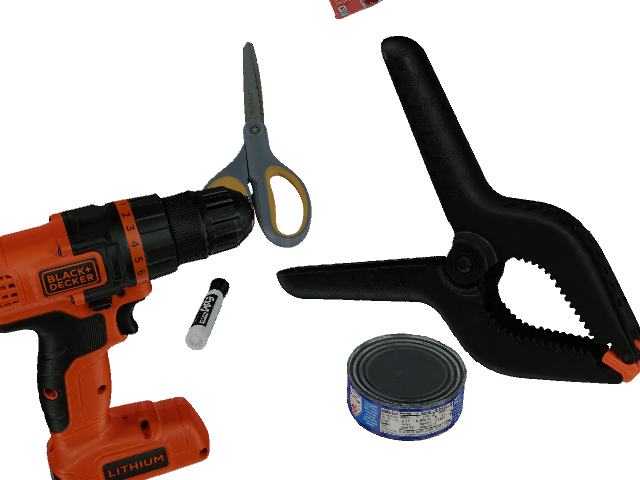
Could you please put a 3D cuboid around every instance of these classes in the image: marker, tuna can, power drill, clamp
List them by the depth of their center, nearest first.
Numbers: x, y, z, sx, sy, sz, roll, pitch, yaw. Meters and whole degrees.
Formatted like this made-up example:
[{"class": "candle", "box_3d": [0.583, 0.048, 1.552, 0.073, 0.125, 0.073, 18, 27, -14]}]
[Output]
[{"class": "clamp", "box_3d": [0.082, -0.001, 0.561, 0.210, 0.165, 0.036, 29, 25, 25]}, {"class": "power drill", "box_3d": [-0.121, 0.062, 0.677, 0.184, 0.188, 0.057, -14, 28, -12]}, {"class": "tuna can", "box_3d": [0.061, 0.105, 0.770, 0.086, 0.034, 0.086, 0, 31, 0]}, {"class": "marker", "box_3d": [-0.104, 0.066, 0.996, 0.020, 0.020, 0.121, 0, 22, 6]}]

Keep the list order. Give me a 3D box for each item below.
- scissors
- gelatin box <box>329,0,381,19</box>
[{"class": "scissors", "box_3d": [-0.068, -0.073, 0.843, 0.096, 0.202, 0.016, -18, -31, -10]}, {"class": "gelatin box", "box_3d": [0.041, -0.235, 0.886, 0.089, 0.073, 0.030, -18, 29, 15]}]
